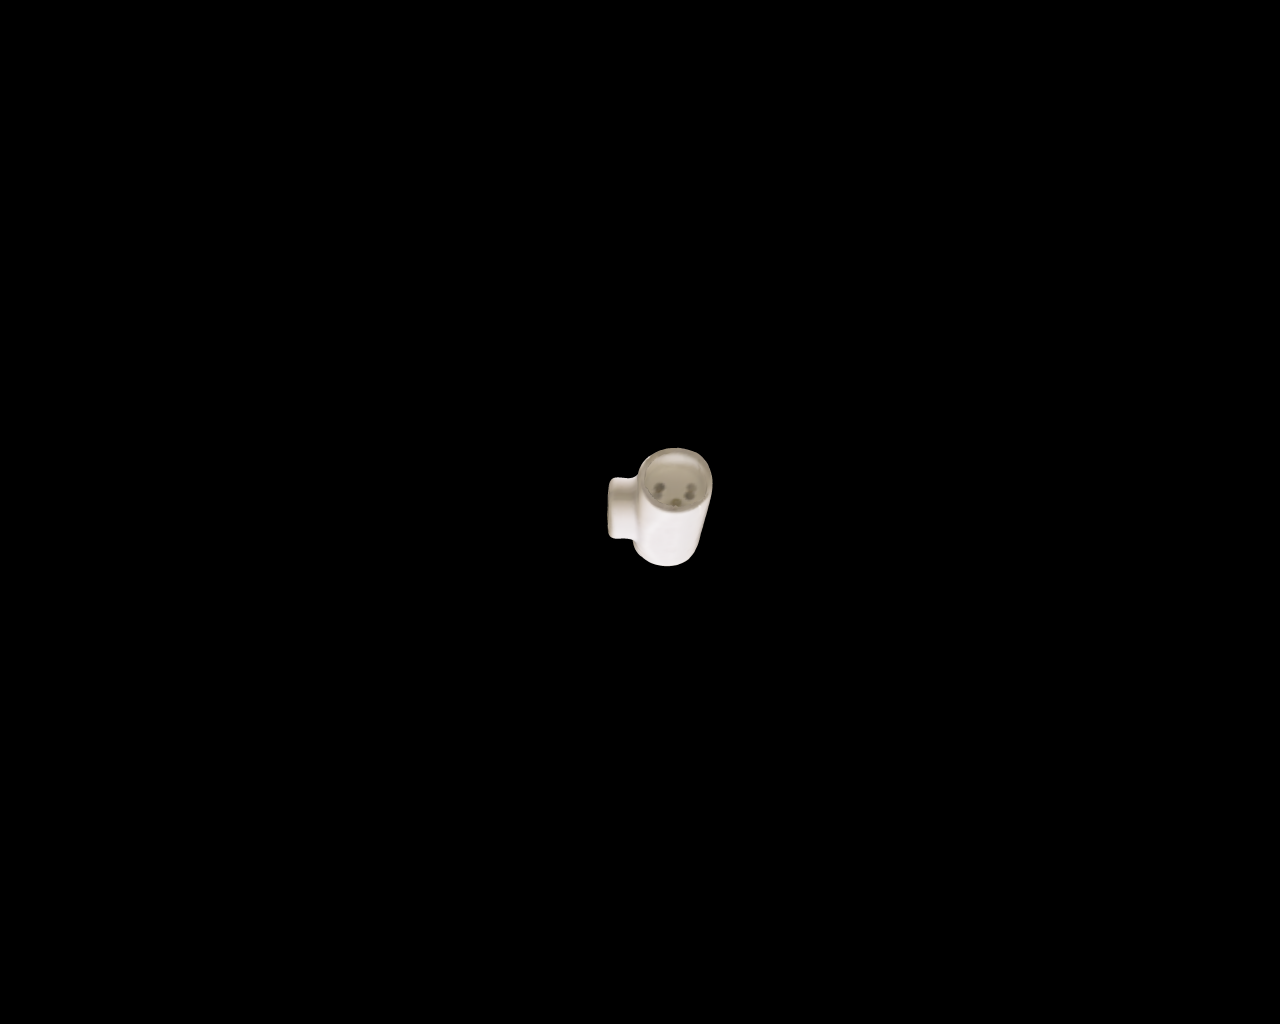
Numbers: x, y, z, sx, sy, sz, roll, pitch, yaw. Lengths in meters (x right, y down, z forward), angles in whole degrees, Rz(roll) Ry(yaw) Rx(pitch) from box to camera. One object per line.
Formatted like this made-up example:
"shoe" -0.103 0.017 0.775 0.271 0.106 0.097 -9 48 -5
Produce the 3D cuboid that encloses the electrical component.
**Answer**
"electrical component" 0.001 -0.003 0.650 0.079 0.044 0.077 2 -27 -3
